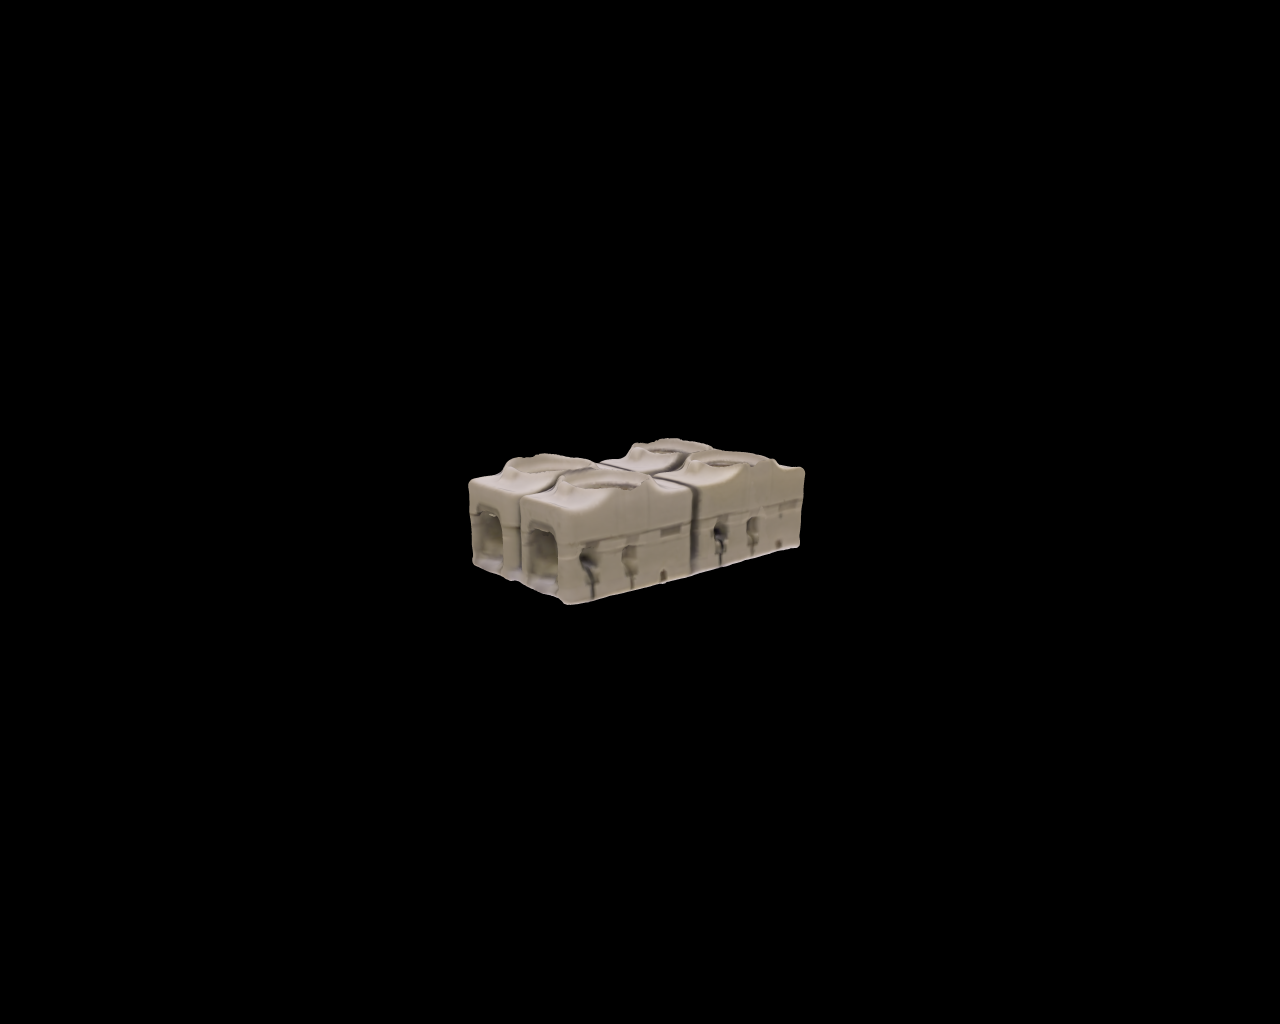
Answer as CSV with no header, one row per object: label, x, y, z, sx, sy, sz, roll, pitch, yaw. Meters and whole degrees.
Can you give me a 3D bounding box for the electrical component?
electrical component,0.001,-0.003,0.650,0.186,0.060,0.105,-11,18,-37
